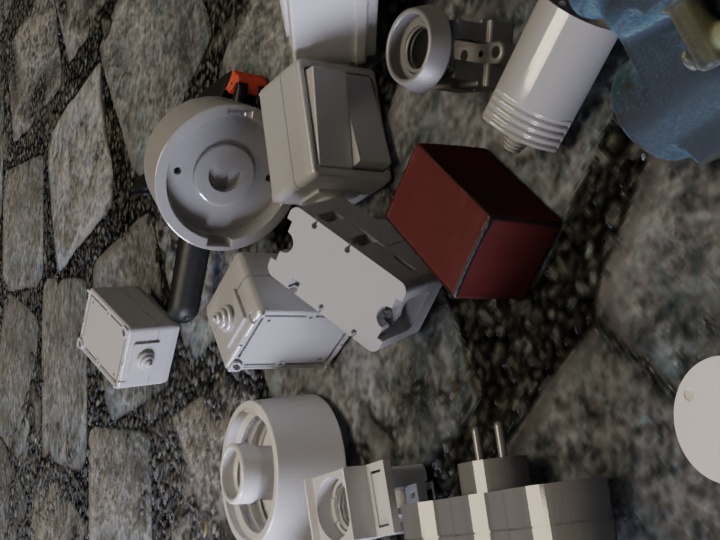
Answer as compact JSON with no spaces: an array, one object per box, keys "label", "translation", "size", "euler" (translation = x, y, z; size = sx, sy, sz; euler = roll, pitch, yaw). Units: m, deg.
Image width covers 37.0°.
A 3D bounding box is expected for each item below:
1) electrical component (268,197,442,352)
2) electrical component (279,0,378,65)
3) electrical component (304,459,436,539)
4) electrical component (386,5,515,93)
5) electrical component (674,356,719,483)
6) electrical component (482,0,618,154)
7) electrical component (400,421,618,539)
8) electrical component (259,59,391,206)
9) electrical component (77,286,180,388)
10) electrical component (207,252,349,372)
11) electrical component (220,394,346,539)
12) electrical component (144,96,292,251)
[{"label":"electrical component","translation":[0.000,0.000,0.652],"size":[0.089,0.056,0.050],"euler":[36,118,22]},{"label":"electrical component","translation":[-0.026,-0.198,0.675],"size":[0.108,0.056,0.108],"euler":[92,167,-71]},{"label":"electrical component","translation":[0.007,0.140,0.645],"size":[0.081,0.064,0.042],"euler":[-29,64,51]},{"label":"electrical component","translation":[0.048,-0.121,0.602],"size":[0.066,0.055,0.048],"euler":[9,96,56]},{"label":"electrical component","translation":[0.168,0.035,0.403],"size":[0.138,0.074,0.052],"euler":[-50,49,42]},{"label":"electrical component","translation":[0.094,-0.095,0.544],"size":[0.043,0.043,0.081],"euler":[55,132,41]},{"label":"electrical component","translation":[0.072,0.117,0.560],"size":[0.138,0.052,0.073],"euler":[-26,68,53]},{"label":"electrical component","translation":[-0.020,-0.082,0.696],"size":[0.061,0.062,0.096],"euler":[-27,66,52]},{"label":"electrical component","translation":[-0.202,0.062,0.965],"size":[0.096,0.061,0.061],"euler":[36,118,42]},{"label":"electrical component","translation":[-0.057,0.025,0.715],"size":[0.061,0.096,0.061],"euler":[-56,45,38]},{"label":"electrical component","translation":[-0.061,0.139,0.738],"size":[0.108,0.060,0.108],"euler":[-14,74,60]},{"label":"electrical component","translation":[-0.105,-0.075,0.785],"size":[0.060,0.108,0.108],"euler":[40,121,56]}]
